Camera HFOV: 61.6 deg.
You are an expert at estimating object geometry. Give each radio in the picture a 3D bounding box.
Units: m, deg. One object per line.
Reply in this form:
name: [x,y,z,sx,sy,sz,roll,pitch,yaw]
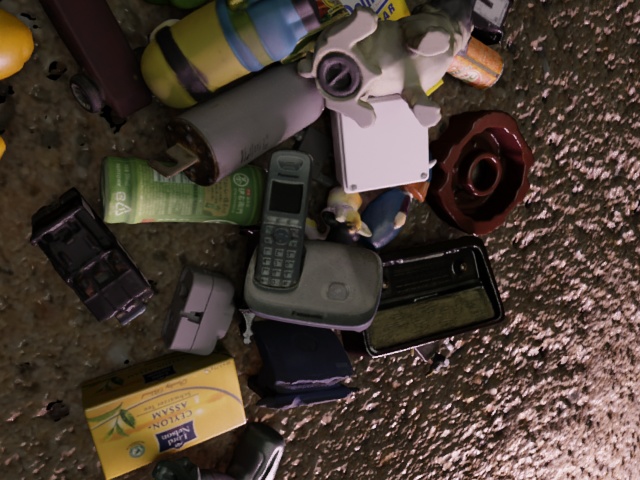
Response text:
radio: [0.136,0.074,0.745,0.229,0.073,0.131,-9,84,-25]

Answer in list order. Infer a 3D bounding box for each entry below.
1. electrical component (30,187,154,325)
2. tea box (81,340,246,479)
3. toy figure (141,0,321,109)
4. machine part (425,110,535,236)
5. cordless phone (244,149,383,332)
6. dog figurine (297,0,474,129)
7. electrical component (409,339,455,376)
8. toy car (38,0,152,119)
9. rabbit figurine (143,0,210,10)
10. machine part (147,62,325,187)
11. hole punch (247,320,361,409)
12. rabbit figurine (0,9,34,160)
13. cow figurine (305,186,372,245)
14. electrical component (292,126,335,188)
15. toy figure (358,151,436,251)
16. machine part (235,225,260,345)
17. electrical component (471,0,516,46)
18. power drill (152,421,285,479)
electrical component: [-0.228,0.021,0.543,0.058,0.115,0.134,-36,115,-12]
tea box: [-0.183,0.195,0.638,0.170,0.068,0.098,-18,110,-23]
toy figure: [-0.088,-0.190,0.510,0.180,0.089,0.082,-18,119,15]
machine part: [0.228,-0.098,0.780,0.179,0.056,0.179,-8,108,-25]
cordless phone: [-0.001,-0.002,0.583,0.147,0.089,0.184,7,97,7]
dog figurine: [0.080,-0.219,0.605,0.172,0.190,0.121,17,131,6]
electrical component: [0.165,0.156,0.819,0.078,0.045,0.102,-38,117,-12]
toy car: [-0.231,-0.216,0.515,0.089,0.053,0.201,-44,122,-34]
rabbit figurine: [-0.119,-0.301,0.518,0.170,0.121,0.159,23,96,-45]
machine part: [-0.075,-0.127,0.574,0.243,0.079,0.079,-40,120,-37]
hole punch: [-0.027,0.154,0.686,0.142,0.116,0.092,3,94,-28]
rabbit figurine: [-0.333,-0.140,0.467,0.162,0.122,0.173,35,72,-20]
cow figurine: [0.011,0.013,0.671,0.068,0.098,0.167,24,97,-30]
electrical component: [-0.014,-0.106,0.672,0.094,0.021,0.063,25,91,-31]
toy figure: [0.104,-0.056,0.723,0.154,0.064,0.057,-51,159,-11]
machine part: [-0.085,0.051,0.654,0.039,0.084,0.138,5,93,-4]
electrical component: [0.200,-0.314,0.713,0.119,0.048,0.074,12,97,-29]
power drill: [-0.137,0.338,0.657,0.232,0.086,0.207,-62,145,-6]
